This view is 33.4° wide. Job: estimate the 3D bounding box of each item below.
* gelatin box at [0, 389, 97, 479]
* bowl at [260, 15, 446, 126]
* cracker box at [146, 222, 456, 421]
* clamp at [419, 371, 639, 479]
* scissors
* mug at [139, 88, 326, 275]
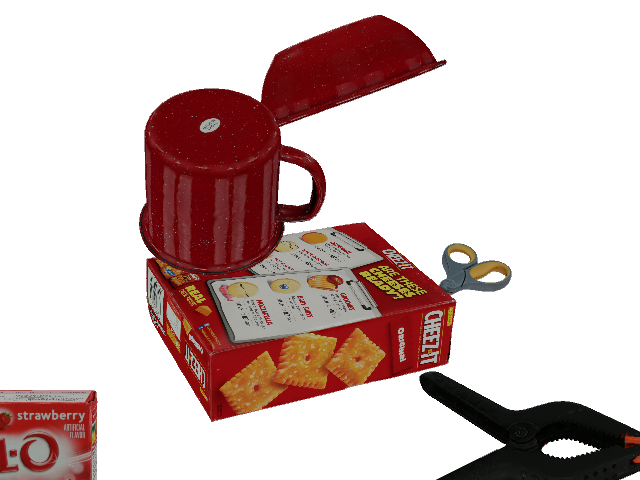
[{"bbox_3d":[-0.158,0.113,0.535,0.089,0.073,0.030,1,6,-4],"label":"gelatin box"},{"bbox_3d":[0.015,-0.138,0.851,0.162,0.055,0.162,-20,7,2],"label":"bowl"},{"bbox_3d":[-0.021,0.061,0.896,0.213,0.072,0.164,-10,29,-24],"label":"cracker box"},{"bbox_3d":[0.164,0.181,0.899,0.210,0.036,0.164,3,40,23],"label":"clamp"},{"bbox_3d":[0.146,0.043,1.280,0.201,0.016,0.096,-9,40,-37],"label":"scissors"},{"bbox_3d":[-0.054,-0.037,0.657,0.117,0.081,0.093,8,45,1],"label":"mug"}]
